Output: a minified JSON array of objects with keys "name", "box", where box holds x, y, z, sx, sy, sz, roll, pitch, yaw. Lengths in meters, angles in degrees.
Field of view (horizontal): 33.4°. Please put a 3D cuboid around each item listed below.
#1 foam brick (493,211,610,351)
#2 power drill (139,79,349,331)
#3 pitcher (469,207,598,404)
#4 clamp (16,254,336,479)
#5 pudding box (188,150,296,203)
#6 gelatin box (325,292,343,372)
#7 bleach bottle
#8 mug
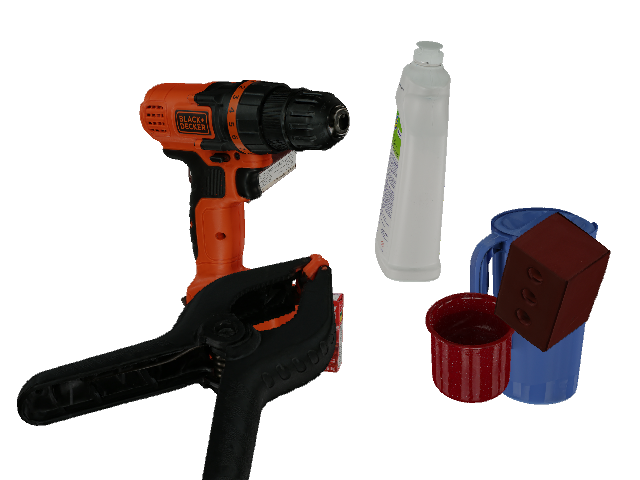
[{"name":"foam brick","box":[0.168,0.031,0.779,0.051,0.078,0.053,-28,52,-29]},{"name":"power drill","box":[-0.049,-0.026,0.787,0.185,0.188,0.057,9,22,39]},{"name":"pitcher","box":[0.276,0.087,1.386,0.149,0.243,0.144,5,19,16]},{"name":"clamp","box":[-0.040,0.063,0.502,0.120,0.039,0.171,34,49,29]},{"name":"pudding box","box":[-0.093,-0.094,1.293,0.090,0.039,0.113,19,37,23]},{"name":"gelatin box","box":[-0.023,0.086,1.032,0.089,0.073,0.030,4,15,10]},{"name":"bleach bottle","box":[0.105,-0.087,1.156,0.068,0.251,0.102,1,26,-9]},{"name":"mug","box":[0.162,0.107,1.113,0.093,0.081,0.117,15,38,28]}]
